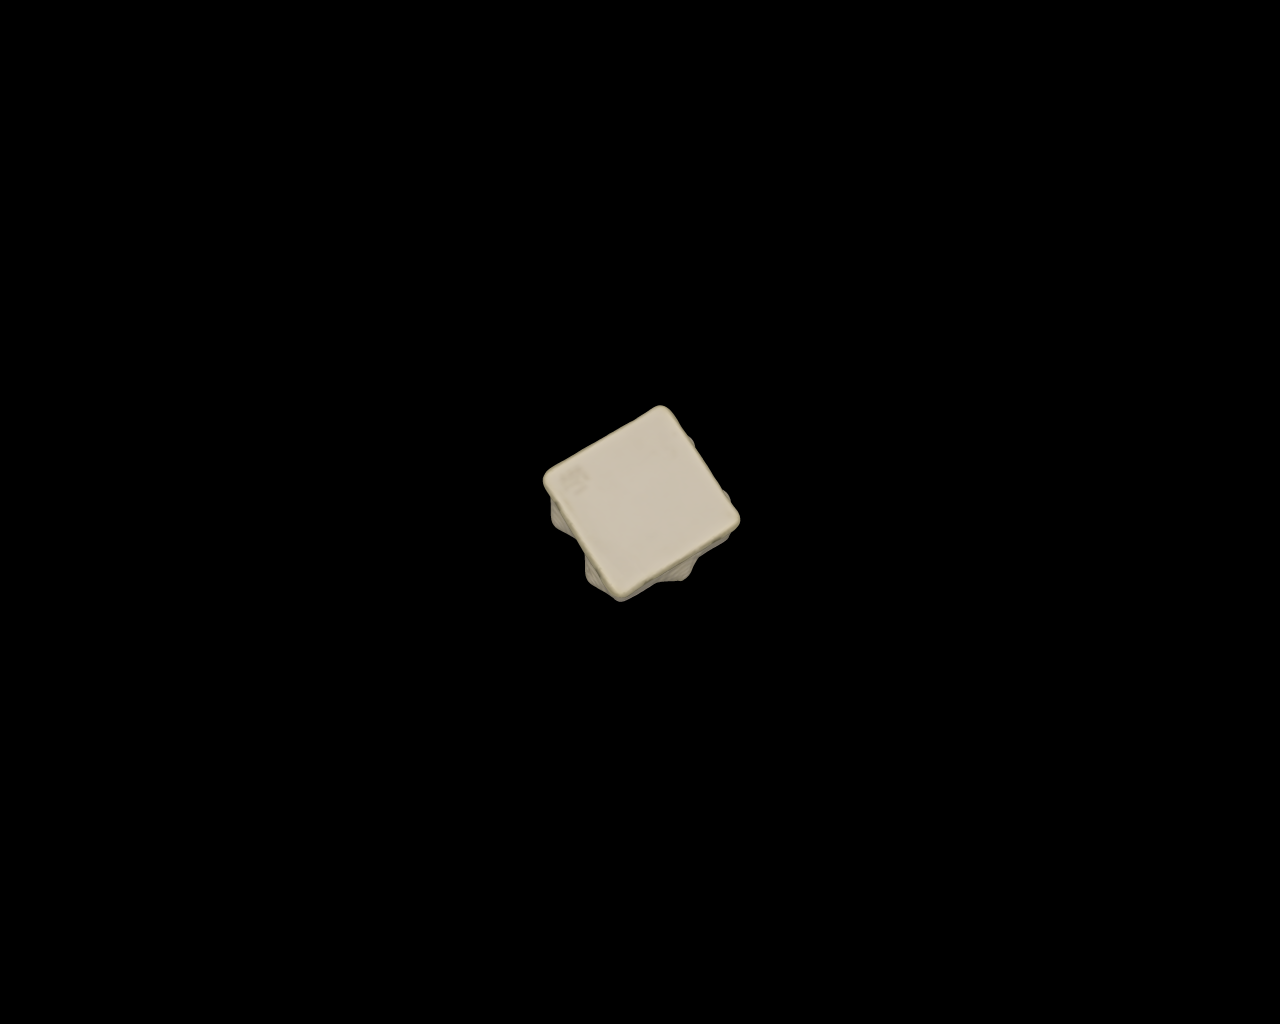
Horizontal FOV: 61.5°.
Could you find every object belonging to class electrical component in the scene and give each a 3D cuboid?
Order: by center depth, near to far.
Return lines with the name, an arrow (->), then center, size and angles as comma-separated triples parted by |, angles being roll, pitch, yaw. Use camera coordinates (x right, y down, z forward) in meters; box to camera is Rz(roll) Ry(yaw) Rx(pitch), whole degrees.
electrical component -> 0.001, -0.003, 0.650 | 0.100, 0.100, 0.048 | -31, -11, -7
